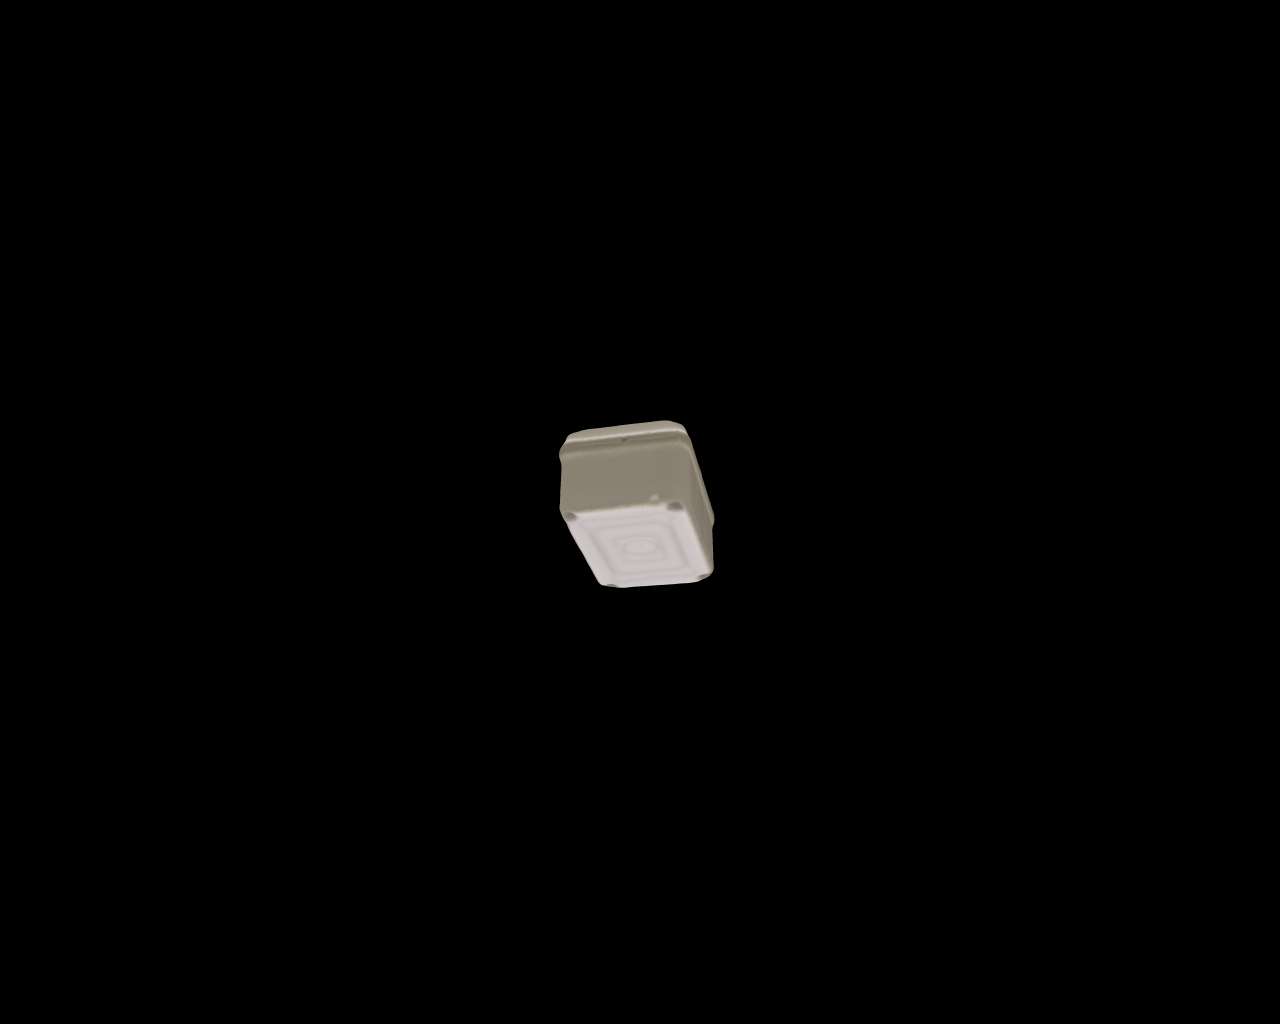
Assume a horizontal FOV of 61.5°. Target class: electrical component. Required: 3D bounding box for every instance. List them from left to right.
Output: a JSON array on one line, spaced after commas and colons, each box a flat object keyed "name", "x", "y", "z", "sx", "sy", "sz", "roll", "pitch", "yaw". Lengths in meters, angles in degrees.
[{"name": "electrical component", "x": 0.001, "y": -0.003, "z": 0.650, "sx": 0.078, "sy": 0.057, "sz": 0.113, "roll": -5, "pitch": -28, "yaw": 10}]
